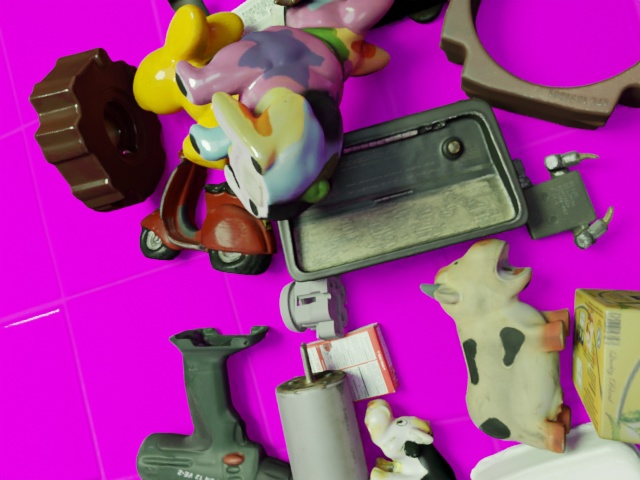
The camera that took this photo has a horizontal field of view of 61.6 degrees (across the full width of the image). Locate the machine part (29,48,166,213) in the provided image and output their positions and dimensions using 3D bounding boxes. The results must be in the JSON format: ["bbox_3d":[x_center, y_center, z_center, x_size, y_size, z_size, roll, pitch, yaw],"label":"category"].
[{"bbox_3d":[-0.239,-0.122,0.604,0.056,0.179,0.179,-9,87,14],"label":"machine part"}]

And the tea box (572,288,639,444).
[{"bbox_3d":[0.255,0.094,0.444,0.068,0.169,0.098,2,92,18],"label":"tea box"}]

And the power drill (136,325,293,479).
[{"bbox_3d":[-0.093,0.202,0.611,0.232,0.086,0.207,-1,97,11],"label":"power drill"}]

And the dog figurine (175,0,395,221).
[{"bbox_3d":[-0.003,-0.134,0.467,0.219,0.108,0.192,-34,59,-18],"label":"dog figurine"}]

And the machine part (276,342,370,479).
[{"bbox_3d":[0.008,0.223,0.542,0.079,0.079,0.243,-14,87,18],"label":"machine part"}]

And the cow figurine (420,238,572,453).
[{"bbox_3d":[0.170,0.094,0.516,0.127,0.085,0.194,-3,97,28],"label":"cow figurine"}]

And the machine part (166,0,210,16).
[{"bbox_3d":[-0.136,-0.225,0.637,0.084,0.039,0.138,-21,97,26],"label":"machine part"}]

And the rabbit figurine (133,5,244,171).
[{"bbox_3d":[-0.131,-0.165,0.579,0.173,0.122,0.162,22,115,23],"label":"rabbit figurine"}]

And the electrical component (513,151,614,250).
[{"bbox_3d":[0.232,-0.039,0.516,0.078,0.045,0.102,-14,86,16],"label":"electrical component"}]

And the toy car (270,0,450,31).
[{"bbox_3d":[0.047,-0.247,0.562,0.202,0.073,0.056,-12,87,18],"label":"toy car"}]

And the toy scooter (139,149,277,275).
[{"bbox_3d":[-0.129,-0.035,0.621,0.184,0.075,0.135,9,91,22],"label":"toy scooter"}]

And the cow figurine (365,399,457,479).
[{"bbox_3d":[0.102,0.241,0.547,0.098,0.068,0.167,-14,89,12],"label":"cow figurine"}]

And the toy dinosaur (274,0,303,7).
[{"bbox_3d":[-0.005,-0.425,0.539,0.199,0.105,0.471,7,73,15],"label":"toy dinosaur"}]

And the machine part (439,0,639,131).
[{"bbox_3d":[0.229,-0.216,0.497,0.202,0.087,0.201,20,96,16],"label":"machine part"}]

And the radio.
[{"bbox_3d":[0.070,-0.046,0.529,0.230,0.073,0.131,-15,86,2],"label":"radio"}]
